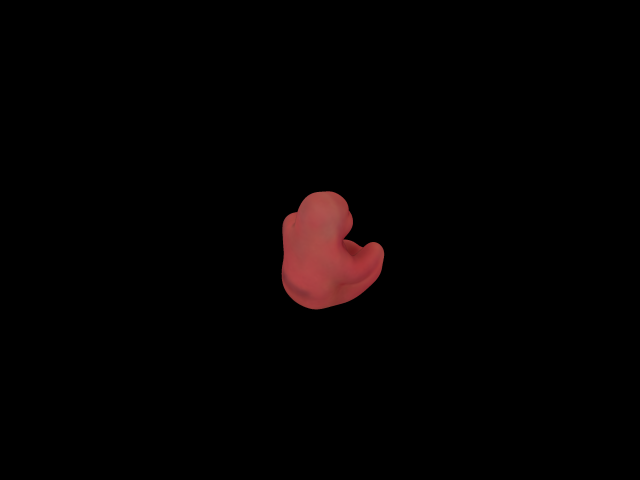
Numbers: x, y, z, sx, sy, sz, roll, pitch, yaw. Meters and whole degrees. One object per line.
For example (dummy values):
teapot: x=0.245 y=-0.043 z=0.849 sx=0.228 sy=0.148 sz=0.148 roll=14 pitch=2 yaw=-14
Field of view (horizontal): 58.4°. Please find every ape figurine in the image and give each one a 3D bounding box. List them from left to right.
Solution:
ape figurine: x=0.004 y=0.001 z=0.400 sx=0.076 sy=0.092 sz=0.077 roll=-39 pitch=65 yaw=-22
